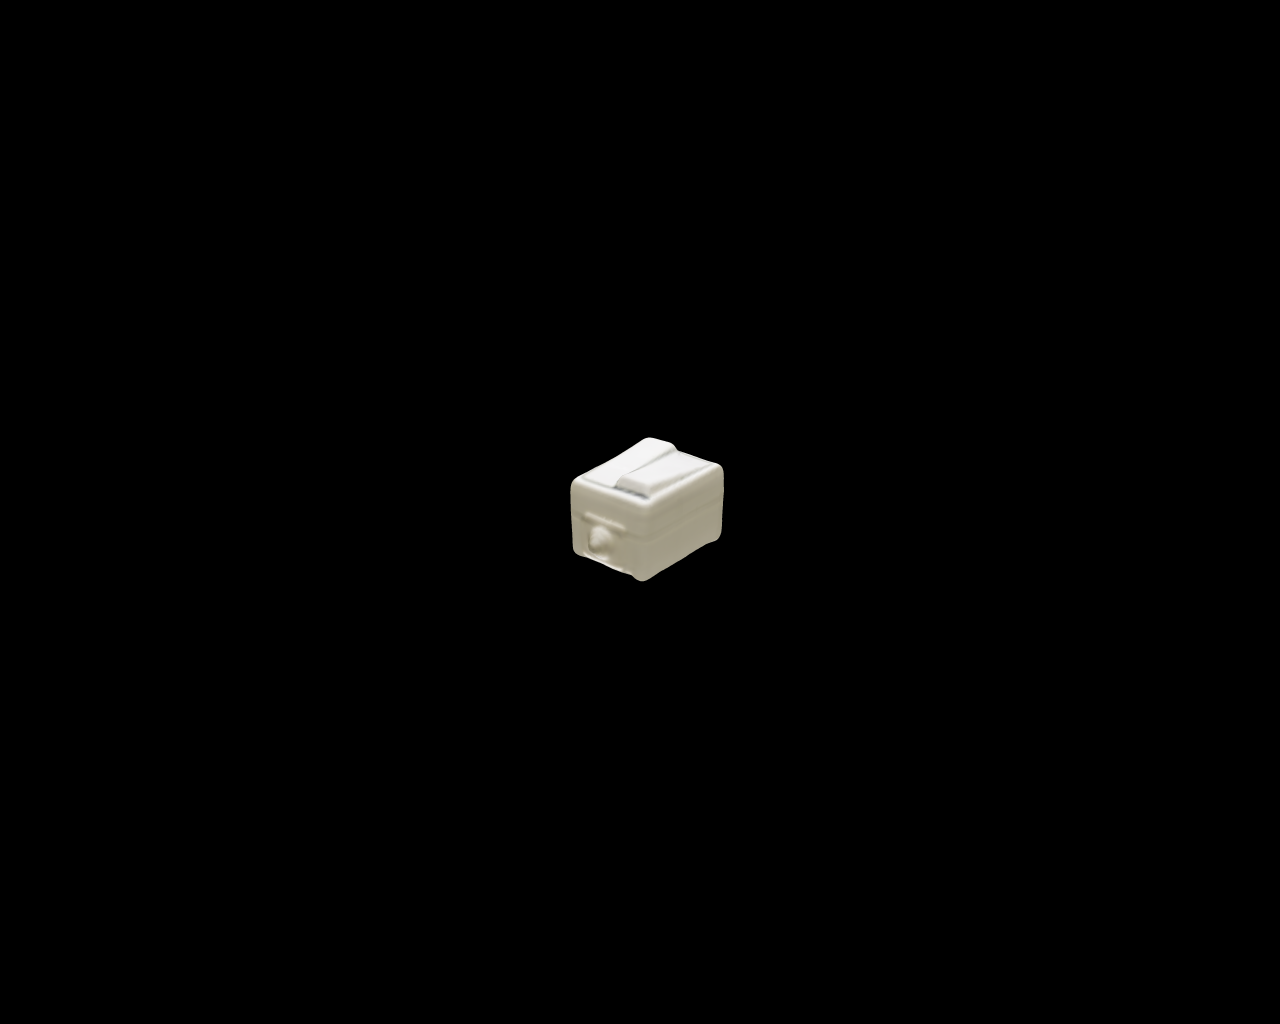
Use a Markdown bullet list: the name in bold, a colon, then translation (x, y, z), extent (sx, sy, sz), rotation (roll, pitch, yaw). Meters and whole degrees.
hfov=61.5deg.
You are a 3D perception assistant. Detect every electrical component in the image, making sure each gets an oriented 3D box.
- **electrical component**: translation (0.001, -0.003, 0.650), extent (0.062, 0.061, 0.096), rotation (21, 33, 36)
